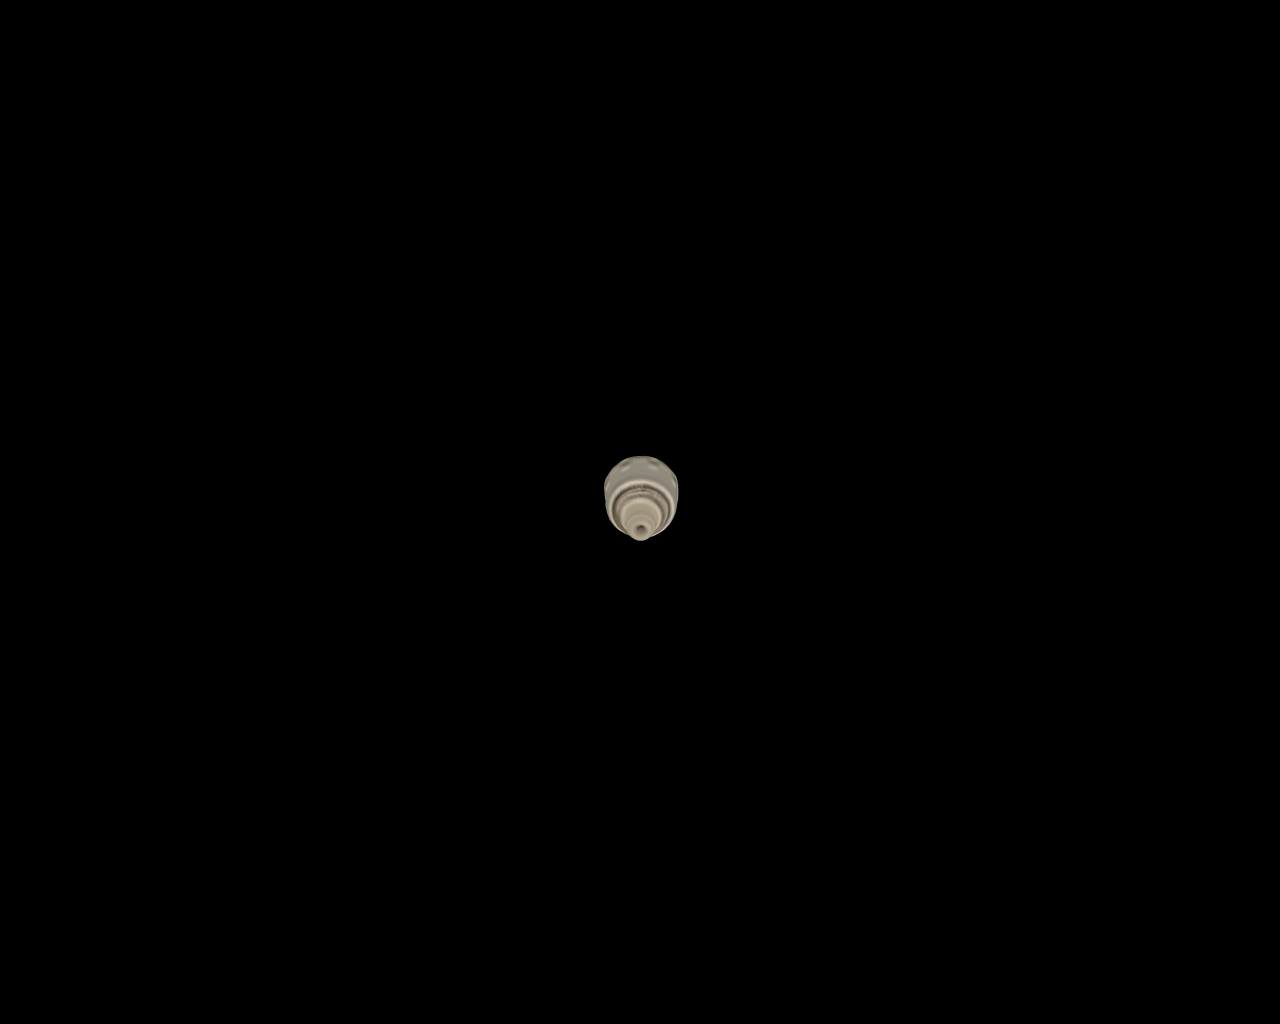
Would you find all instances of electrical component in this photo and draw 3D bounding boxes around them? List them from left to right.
[{"bbox_3d":[0.001,-0.003,0.650,0.048,0.048,0.062,0,28,0],"label":"electrical component"}]
